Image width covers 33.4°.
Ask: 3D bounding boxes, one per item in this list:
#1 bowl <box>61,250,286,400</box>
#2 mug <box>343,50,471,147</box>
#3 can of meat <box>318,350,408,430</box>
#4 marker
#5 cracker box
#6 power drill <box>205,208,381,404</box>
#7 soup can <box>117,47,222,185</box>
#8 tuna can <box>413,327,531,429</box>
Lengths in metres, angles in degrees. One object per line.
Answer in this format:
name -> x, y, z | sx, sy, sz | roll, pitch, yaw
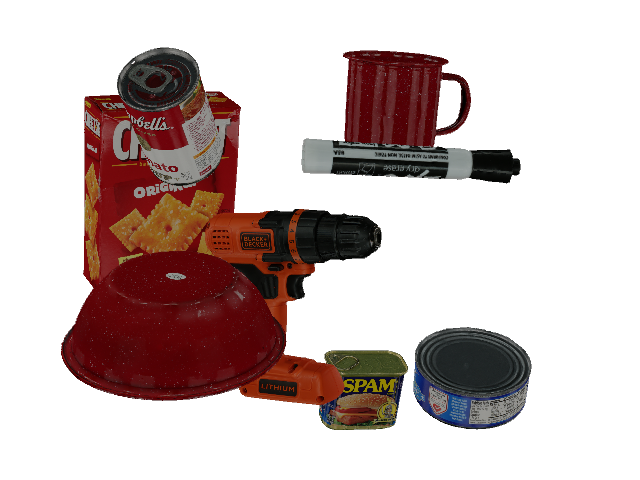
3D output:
bowl -> -0.104, 0.050, 0.762 | 0.162, 0.055, 0.162 | 1, 23, -1
mug -> 0.076, -0.123, 0.951 | 0.117, 0.081, 0.093 | 1, 16, -7
can of meat -> 0.051, 0.187, 1.329 | 0.102, 0.084, 0.057 | 2, 23, -15
marker -> 0.050, -0.044, 0.587 | 0.121, 0.020, 0.020 | 2, 0, -6
cracker box -> -0.180, -0.054, 1.205 | 0.163, 0.214, 0.072 | -7, 25, -28
power drill -> -0.022, 0.062, 1.037 | 0.185, 0.188, 0.057 | 2, 11, 29
soup can -> -0.124, -0.102, 0.897 | 0.068, 0.068, 0.102 | 0, -34, 9
tuna can -> 0.112, 0.102, 0.796 | 0.086, 0.034, 0.086 | 1, 29, -1
